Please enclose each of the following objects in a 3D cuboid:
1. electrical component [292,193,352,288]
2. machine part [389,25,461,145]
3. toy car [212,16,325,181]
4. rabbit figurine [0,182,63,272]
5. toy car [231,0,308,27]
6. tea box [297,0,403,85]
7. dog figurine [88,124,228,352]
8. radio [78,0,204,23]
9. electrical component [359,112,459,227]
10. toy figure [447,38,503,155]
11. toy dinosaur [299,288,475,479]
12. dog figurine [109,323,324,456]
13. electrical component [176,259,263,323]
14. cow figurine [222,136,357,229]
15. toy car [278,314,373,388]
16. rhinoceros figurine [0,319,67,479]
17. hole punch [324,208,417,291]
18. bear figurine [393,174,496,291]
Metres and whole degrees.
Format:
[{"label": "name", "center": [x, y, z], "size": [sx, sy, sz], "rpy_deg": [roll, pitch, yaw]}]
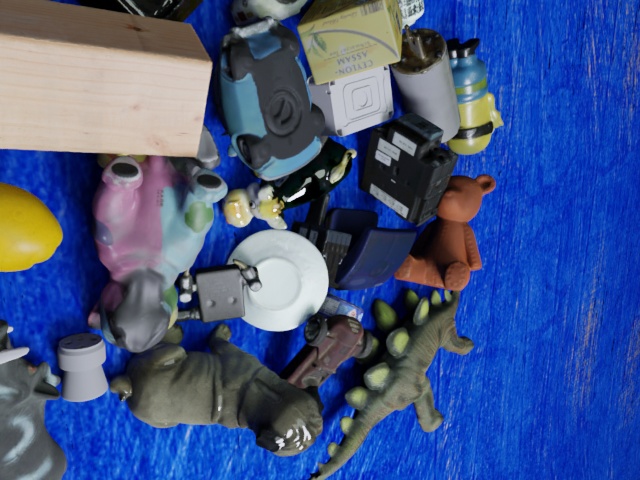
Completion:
[{"label": "electrical component", "center": [-0.001, -0.002, 0.710], "size": [0.047, 0.075, 0.119], "rpy_deg": [13, 89, -44]}, {"label": "machine part", "center": [0.152, -0.211, 0.761], "size": [0.079, 0.079, 0.243], "rpy_deg": [-62, 151, -11]}, {"label": "toy car", "center": [-0.070, -0.151, 0.585], "size": [0.109, 0.103, 0.161], "rpy_deg": [-37, 123, -32]}, {"label": "rabbit figurine", "center": [-0.296, 0.004, 0.412], "size": [0.173, 0.122, 0.162], "rpy_deg": [-25, 95, -15]}, {"label": "toy car", "center": [-0.017, -0.301, 0.615], "size": [0.202, 0.074, 0.056], "rpy_deg": [-43, 123, -26]}, {"label": "tea box", "center": [0.040, -0.246, 0.613], "size": [0.170, 0.098, 0.068], "rpy_deg": [-75, 148, -53]}, {"label": "dog figurine", "center": [-0.175, -0.001, 0.534], "size": [0.108, 0.192, 0.219], "rpy_deg": [6, 128, -26]}, {"label": "radio", "center": [-0.140, -0.300, 0.502], "size": [0.229, 0.073, 0.131], "rpy_deg": [-55, 131, -17]}, {"label": "electrical component", "center": [0.121, -0.102, 0.738], "size": [0.058, 0.115, 0.134], "rpy_deg": [-32, 148, -36]}, {"label": "toy figure", "center": [0.229, -0.223, 0.859], "size": [0.089, 0.082, 0.179], "rpy_deg": [-33, 127, -19]}, {"label": "toy dinosaur", "center": [0.124, 0.209, 0.864], "size": [0.198, 0.105, 0.471], "rpy_deg": [54, 55, -29]}, {"label": "dog figurine", "center": [-0.110, 0.172, 0.574], "size": [0.172, 0.191, 0.121], "rpy_deg": [-15, 111, -38]}, {"label": "electrical component", "center": [-0.118, 0.057, 0.617], "size": [0.102, 0.045, 0.078], "rpy_deg": [-1, 99, -14]}, {"label": "cow figurine", "center": [-0.033, -0.065, 0.647], "size": [0.167, 0.098, 0.068], "rpy_deg": [-43, 132, -27]}, {"label": "toy car", "center": [-0.015, 0.175, 0.702], "size": [0.089, 0.053, 0.202], "rpy_deg": [23, 117, -35]}, {"label": "rhinoceros figurine", "center": [-0.288, 0.165, 0.489], "size": [0.112, 0.073, 0.190], "rpy_deg": [-24, 116, -35]}, {"label": "hole punch", "center": [0.066, 0.020, 0.769], "size": [0.142, 0.092, 0.115], "rpy_deg": [0, 105, -46]}, {"label": "bear figurine", "center": [0.201, -0.021, 0.840], "size": [0.132, 0.120, 0.195], "rpy_deg": [15, 88, -63]}]
